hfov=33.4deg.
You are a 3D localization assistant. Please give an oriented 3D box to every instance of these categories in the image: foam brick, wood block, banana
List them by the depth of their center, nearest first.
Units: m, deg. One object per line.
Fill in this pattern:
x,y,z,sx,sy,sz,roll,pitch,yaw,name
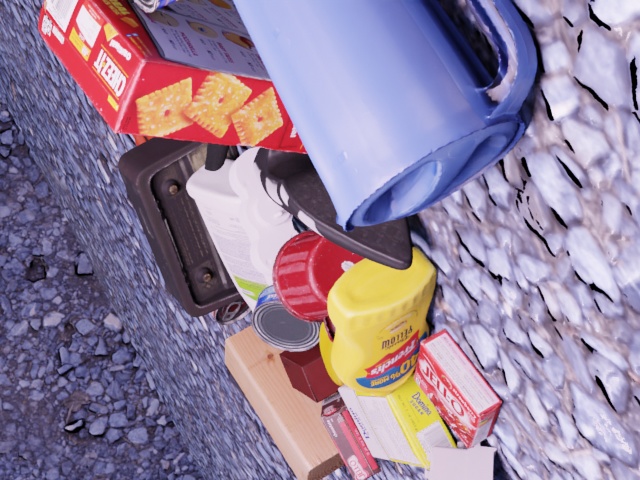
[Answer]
0.025,0.114,1.185,0.069,0.037,0.198,65,164,13,banana
-0.007,0.159,1.322,0.078,0.051,0.053,18,133,65,foam brick
-0.035,0.209,1.409,0.206,0.090,0.090,55,161,22,wood block

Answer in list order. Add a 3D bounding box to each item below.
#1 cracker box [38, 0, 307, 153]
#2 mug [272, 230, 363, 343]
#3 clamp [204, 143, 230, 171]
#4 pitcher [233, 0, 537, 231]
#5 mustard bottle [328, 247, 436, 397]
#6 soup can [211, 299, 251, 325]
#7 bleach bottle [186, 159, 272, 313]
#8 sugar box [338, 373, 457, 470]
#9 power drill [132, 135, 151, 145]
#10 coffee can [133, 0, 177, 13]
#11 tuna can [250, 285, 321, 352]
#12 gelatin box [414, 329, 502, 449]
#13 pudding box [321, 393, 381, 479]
-0.103,-0.145,0.883,0.164,0.213,0.072,48,121,37,cracker box
0.013,0.044,1.031,0.082,0.093,0.117,164,98,-67,mug
-0.100,-0.129,1.083,0.210,0.036,0.164,0,145,42,clamp
0.027,-0.141,0.701,0.243,0.149,0.145,61,178,12,pitcher
0.056,0.090,0.978,0.058,0.096,0.192,50,159,31,mustard bottle
-0.145,0.063,1.533,0.102,0.068,0.068,51,159,32,soup can
-0.078,0.025,1.283,0.103,0.068,0.251,19,140,36,bleach bottle
0.080,0.190,1.144,0.093,0.048,0.176,63,166,-1,sugar box
-0.205,-0.120,1.444,0.184,0.057,0.188,59,162,10,power drill
-0.087,-0.246,0.805,0.103,0.140,0.103,52,160,28,coffee can
-0.036,0.091,1.252,0.033,0.086,0.086,-73,-21,-44,tuna can
0.123,0.136,0.968,0.089,0.030,0.073,52,159,27,gelatin box
0.037,0.233,1.278,0.090,0.039,0.113,63,-176,-2,pudding box
